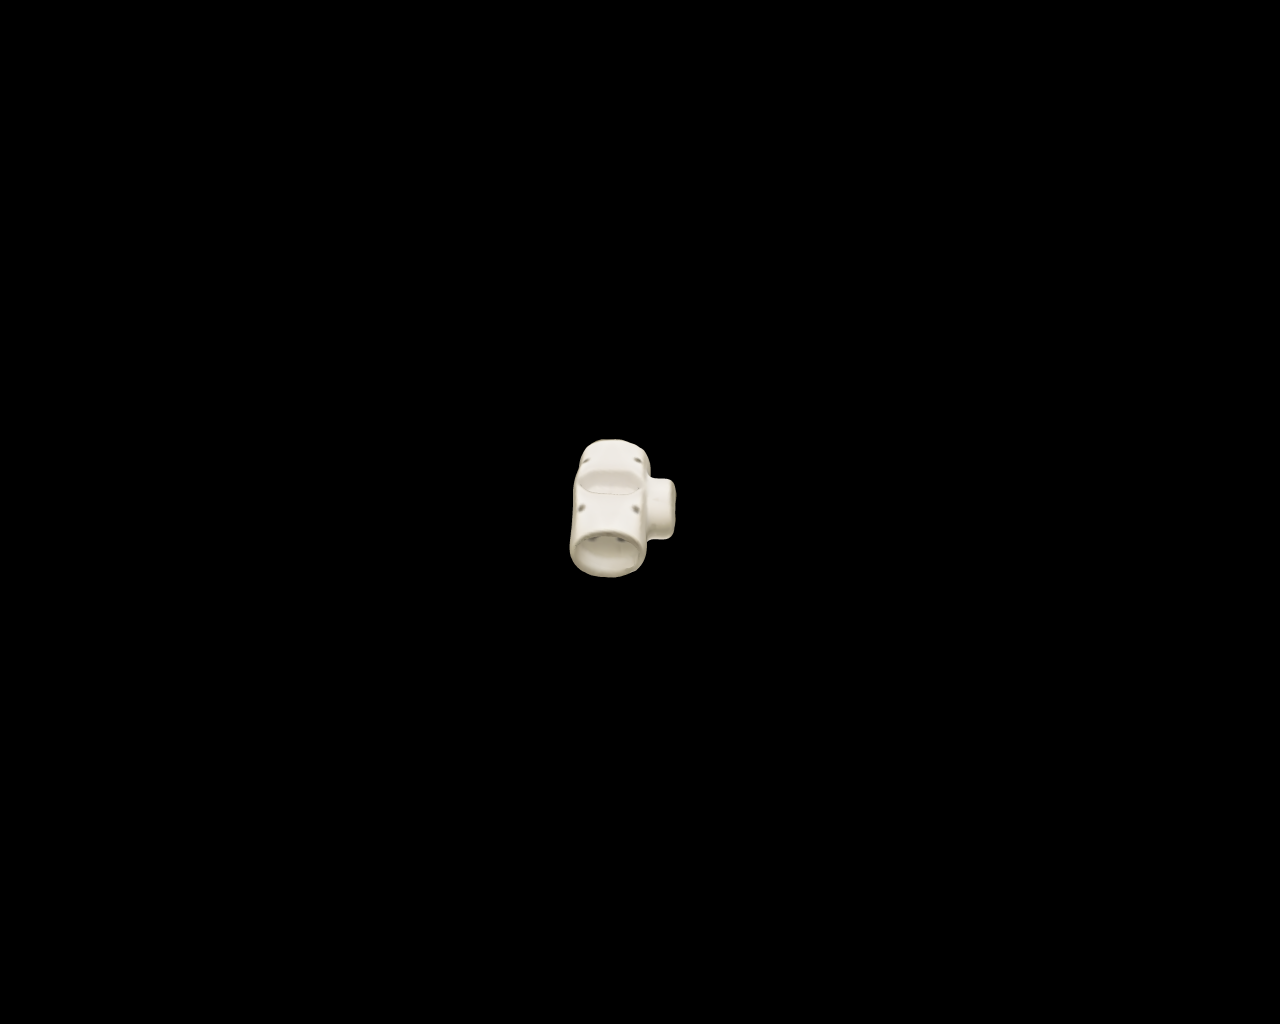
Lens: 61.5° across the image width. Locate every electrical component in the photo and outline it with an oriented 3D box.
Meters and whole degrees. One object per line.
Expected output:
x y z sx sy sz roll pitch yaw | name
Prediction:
0.001 -0.003 0.650 0.079 0.077 0.043 2 -43 2 | electrical component
